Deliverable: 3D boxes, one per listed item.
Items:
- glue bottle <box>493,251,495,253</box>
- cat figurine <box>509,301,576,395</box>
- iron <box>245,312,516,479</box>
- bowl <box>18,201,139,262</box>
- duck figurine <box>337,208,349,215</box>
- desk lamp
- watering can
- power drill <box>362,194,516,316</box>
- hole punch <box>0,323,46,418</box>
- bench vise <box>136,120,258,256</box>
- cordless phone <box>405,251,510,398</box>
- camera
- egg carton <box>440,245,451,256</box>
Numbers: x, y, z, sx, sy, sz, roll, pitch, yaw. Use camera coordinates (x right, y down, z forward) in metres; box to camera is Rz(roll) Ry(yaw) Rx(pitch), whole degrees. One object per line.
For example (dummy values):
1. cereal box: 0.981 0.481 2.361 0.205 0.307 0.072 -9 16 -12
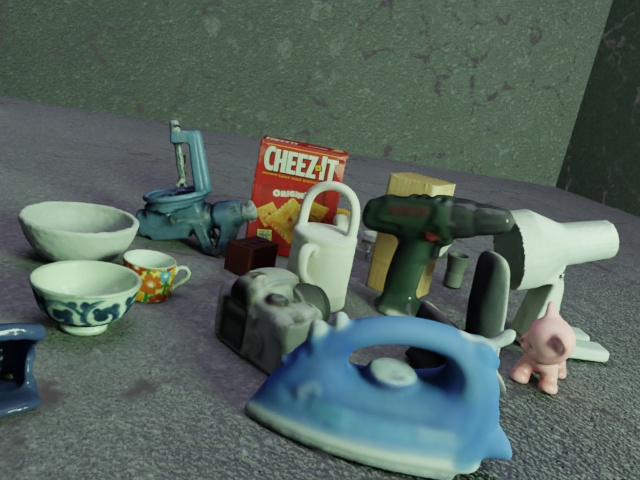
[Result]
1. glue bottle: 0.301 0.052 0.959 0.037 0.173 0.078 12 16 2
2. cat figurine: 0.306 0.137 0.766 0.067 0.118 0.128 19 17 25
3. iron: 0.063 0.133 0.564 0.258 0.141 0.118 11 16 -3
4. bowl: -0.361 -0.002 0.860 0.167 0.075 0.167 11 16 -3
5. duck figurine: 0.038 -0.026 1.211 0.078 0.086 0.104 2 18 -32
6. desk lamp: 0.359 0.063 0.887 0.203 0.213 0.118 9 16 -9
7. watering can: 0.006 0.003 0.884 0.101 0.194 0.173 10 16 -4
8. power drill: 0.166 0.025 0.892 0.228 0.208 0.076 19 17 25
9. hole punch: -0.309 0.101 0.503 0.109 0.091 0.100 -4 21 -43
10. bench vise: -0.213 -0.094 1.021 0.208 0.220 0.121 7 16 -16
11. cordless phone: 0.182 0.092 0.711 0.094 0.185 0.147 5 17 -20
12. camera: -0.040 0.090 0.718 0.137 0.101 0.142 -5 22 -45
13. egg carton: 0.230 -0.014 1.336 0.107 0.069 0.149 0 19 -34
